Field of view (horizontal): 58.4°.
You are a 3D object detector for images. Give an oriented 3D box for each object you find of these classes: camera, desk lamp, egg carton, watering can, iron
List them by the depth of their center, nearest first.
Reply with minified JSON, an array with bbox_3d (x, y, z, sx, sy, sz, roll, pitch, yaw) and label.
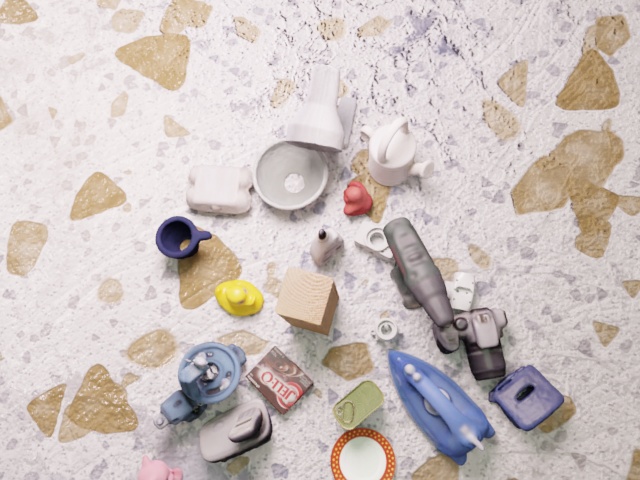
[{"bbox_3d":[0.218,0.305,1.098,0.119,0.141,0.258,-42,77,-6],"label":"iron"},{"bbox_3d":[0.308,0.209,1.136,0.143,0.101,0.137,-10,75,2],"label":"camera"},{"bbox_3d":[0.159,-0.189,1.198,0.172,0.194,0.101,15,78,8],"label":"watering can"},{"bbox_3d":[0.007,-0.261,1.217,0.118,0.213,0.203,10,77,7],"label":"desk lamp"},{"bbox_3d":[-0.222,-0.112,1.271,0.150,0.069,0.107,4,76,5],"label":"egg carton"}]

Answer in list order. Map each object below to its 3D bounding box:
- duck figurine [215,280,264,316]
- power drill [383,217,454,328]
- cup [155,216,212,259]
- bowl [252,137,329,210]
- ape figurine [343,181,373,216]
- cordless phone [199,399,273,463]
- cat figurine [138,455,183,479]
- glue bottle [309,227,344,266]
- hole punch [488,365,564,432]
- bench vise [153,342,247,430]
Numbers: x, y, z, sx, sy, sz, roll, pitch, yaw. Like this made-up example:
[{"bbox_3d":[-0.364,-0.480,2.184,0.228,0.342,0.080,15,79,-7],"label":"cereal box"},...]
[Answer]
[{"bbox_3d":[-0.175,0.117,1.202,0.104,0.086,0.077,15,78,8],"label":"duck figurine"},{"bbox_3d":[0.191,0.074,1.122,0.075,0.208,0.229,-24,75,-2],"label":"power drill"},{"bbox_3d":[-0.283,0.002,1.234,0.117,0.095,0.092,-6,76,3],"label":"cup"},{"bbox_3d":[-0.062,-0.136,1.263,0.167,0.075,0.167,-1,76,4],"label":"bowl"},{"bbox_3d":[0.076,-0.092,1.232,0.076,0.092,0.078,31,80,11],"label":"ape figurine"},{"bbox_3d":[-0.169,0.368,1.088,0.147,0.185,0.094,-27,75,-3],"label":"cordless phone"},{"bbox_3d":[-0.317,0.482,1.106,0.067,0.118,0.128,3,76,5],"label":"cat figurine"},{"bbox_3d":[0.011,0.004,1.171,0.078,0.173,0.037,-38,76,-5],"label":"glue bottle"},{"bbox_3d":[0.397,0.306,1.110,0.109,0.091,0.101,-38,76,-5],"label":"hole punch"},{"bbox_3d":[-0.234,0.287,1.095,0.121,0.220,0.207,26,79,10],"label":"bench vise"}]
